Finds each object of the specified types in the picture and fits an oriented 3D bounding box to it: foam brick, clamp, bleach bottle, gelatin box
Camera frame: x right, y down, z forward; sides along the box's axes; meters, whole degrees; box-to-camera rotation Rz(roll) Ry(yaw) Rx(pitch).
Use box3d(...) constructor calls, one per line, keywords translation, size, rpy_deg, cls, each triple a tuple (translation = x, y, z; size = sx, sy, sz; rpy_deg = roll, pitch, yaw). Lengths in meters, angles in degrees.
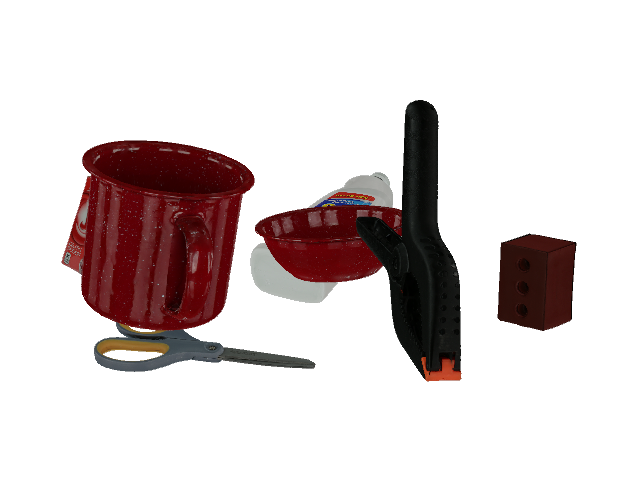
box3d(translation=(0.201, 0.038, 0.994), size=(0.053, 0.078, 0.051), rpy_deg=(13, 20, 41), cls="foam brick")
box3d(translation=(0.075, 0.008, 0.823), size=(0.036, 0.210, 0.165), rpy_deg=(0, -42, -16), cls="clamp")
box3d(translation=(0.017, -0.018, 1.332), size=(0.103, 0.068, 0.250), rpy_deg=(13, 36, 23), cls="bleach bottle")
box3d(translation=(-0.153, -0.001, 0.808), size=(0.089, 0.073, 0.030), rpy_deg=(26, 11, 37), cls="gelatin box")

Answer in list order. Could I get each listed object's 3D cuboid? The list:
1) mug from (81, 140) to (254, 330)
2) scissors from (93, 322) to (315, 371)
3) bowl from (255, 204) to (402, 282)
box3d(translation=(-0.082, 0.002, 0.579), size=(0.093, 0.081, 0.117), rpy_deg=(-1, 23, -28), cls="mug")
box3d(translation=(-0.111, 0.094, 1.009), size=(0.201, 0.016, 0.096), rpy_deg=(-1, 32, -10), cls="scissors")
box3d(translation=(0.014, 0.005, 1.105), size=(0.162, 0.055, 0.162), rpy_deg=(-4, 13, 1), cls="bowl")
